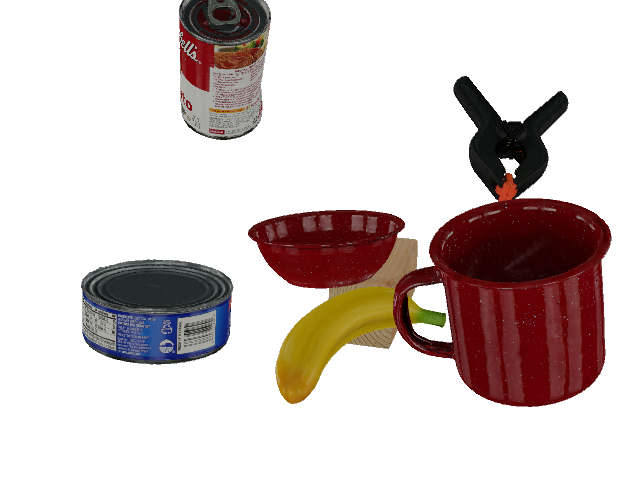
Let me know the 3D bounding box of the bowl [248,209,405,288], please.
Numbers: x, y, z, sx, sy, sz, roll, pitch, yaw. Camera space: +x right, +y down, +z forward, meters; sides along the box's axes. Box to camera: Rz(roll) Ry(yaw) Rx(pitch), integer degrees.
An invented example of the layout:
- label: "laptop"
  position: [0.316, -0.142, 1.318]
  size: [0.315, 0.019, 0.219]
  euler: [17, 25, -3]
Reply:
- label: "bowl"
  position: [0.008, 0.011, 1.097]
  size: [0.162, 0.055, 0.162]
  euler: [-4, 13, 1]

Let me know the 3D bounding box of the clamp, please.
- label: "clamp"
  position: [0.183, -0.108, 1.087]
  size: [0.120, 0.039, 0.171]
  euler: [12, 45, 12]

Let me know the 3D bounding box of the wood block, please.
- label: "wood block"
  position: [0.079, 0.069, 1.546]
  size: [0.091, 0.090, 0.206]
  euler: [6, 21, 12]

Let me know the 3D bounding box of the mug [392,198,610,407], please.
- label: "mug"
  position: [0.097, 0.036, 0.573]
  size: [0.117, 0.081, 0.093]
  euler: [-8, 28, 6]

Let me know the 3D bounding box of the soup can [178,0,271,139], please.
- label: "soup can"
  position: [-0.075, -0.136, 0.824]
  size: [0.068, 0.068, 0.102]
  euler: [0, -39, -7]

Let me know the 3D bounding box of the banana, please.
- label: "banana"
  position: [0.019, 0.072, 0.833]
  size: [0.070, 0.037, 0.197]
  euler: [18, 27, 36]

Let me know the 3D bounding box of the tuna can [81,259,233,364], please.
- label: "tuna can"
  position: [-0.093, 0.040, 0.612]
  size: [0.086, 0.034, 0.086]
  euler: [3, 17, -1]
